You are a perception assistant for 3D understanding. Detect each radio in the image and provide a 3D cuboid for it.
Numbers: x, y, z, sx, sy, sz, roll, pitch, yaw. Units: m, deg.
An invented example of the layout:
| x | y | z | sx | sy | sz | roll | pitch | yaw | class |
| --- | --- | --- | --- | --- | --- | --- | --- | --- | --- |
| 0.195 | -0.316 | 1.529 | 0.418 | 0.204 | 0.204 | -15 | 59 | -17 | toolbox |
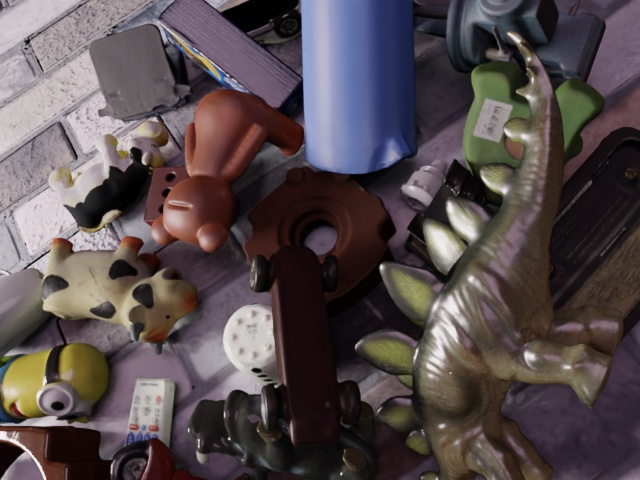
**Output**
| x | y | z | sx | sy | sz | roll | pitch | yaw | class |
| --- | --- | --- | --- | --- | --- | --- | --- | --- | --- |
| 0.284 | 0.004 | 0.539 | 0.229 | 0.073 | 0.131 | -46 | 66 | -7 | radio |

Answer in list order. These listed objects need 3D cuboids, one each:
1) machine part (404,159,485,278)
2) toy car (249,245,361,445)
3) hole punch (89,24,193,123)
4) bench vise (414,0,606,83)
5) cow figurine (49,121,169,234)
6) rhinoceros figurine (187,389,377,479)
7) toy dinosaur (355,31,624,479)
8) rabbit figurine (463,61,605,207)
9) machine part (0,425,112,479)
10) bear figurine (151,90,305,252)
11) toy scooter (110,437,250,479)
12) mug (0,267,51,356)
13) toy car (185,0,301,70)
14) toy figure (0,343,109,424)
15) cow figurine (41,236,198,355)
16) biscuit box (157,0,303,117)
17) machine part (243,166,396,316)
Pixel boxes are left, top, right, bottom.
| x | y | z | sx | sy | sz | roll | pitch | yaw | class |
| --- | --- | --- | --- | --- | --- | --- | --- | --- | --- |
| 0.130 | -0.016 | 0.556 | 0.039 | 0.138 | 0.084 | -29 | 59 | -26 | machine part |
| -0.018 | 0.094 | 0.514 | 0.089 | 0.053 | 0.202 | 1 | 56 | -16 | toy car |
| -0.251 | -0.234 | 0.774 | 0.142 | 0.092 | 0.115 | -13 | 98 | 5 | hole punch |
| 0.180 | -0.242 | 0.603 | 0.241 | 0.223 | 0.128 | 22 | 109 | 32 | bench vise |
| -0.266 | -0.085 | 0.717 | 0.167 | 0.068 | 0.098 | -34 | 70 | 3 | cow figurine |
| -0.035 | 0.194 | 0.530 | 0.190 | 0.112 | 0.073 | 13 | 41 | 4 | rhinoceros figurine |
| 0.143 | 0.073 | 0.462 | 0.199 | 0.105 | 0.470 | 23 | 103 | 24 | toy dinosaur |
| 0.220 | -0.104 | 0.570 | 0.121 | 0.170 | 0.158 | 12 | 113 | 20 | rabbit figurine |
| -0.316 | 0.297 | 0.554 | 0.201 | 0.087 | 0.201 | -7 | 71 | 18 | machine part |
| -0.110 | -0.072 | 0.639 | 0.120 | 0.131 | 0.196 | 2 | 76 | 31 | bear figurine |
| -0.135 | 0.288 | 0.528 | 0.135 | 0.075 | 0.184 | -1 | 77 | -11 | toy scooter |
| -0.394 | 0.080 | 0.681 | 0.107 | 0.080 | 0.110 | -36 | 58 | -14 | mug |
| -0.104 | -0.307 | 0.775 | 0.202 | 0.056 | 0.073 | -21 | 71 | 6 | toy car |
| -0.337 | 0.167 | 0.626 | 0.180 | 0.082 | 0.089 | -6 | 68 | 14 | toy figure |
| -0.240 | 0.064 | 0.641 | 0.195 | 0.085 | 0.127 | 1 | 63 | 12 | cow figurine |
| -0.113 | -0.236 | 0.707 | 0.203 | 0.059 | 0.063 | 39 | 83 | 3 | biscuit box |
| -0.001 | -0.002 | 0.624 | 0.179 | 0.056 | 0.179 | -5 | 69 | 12 | machine part |
